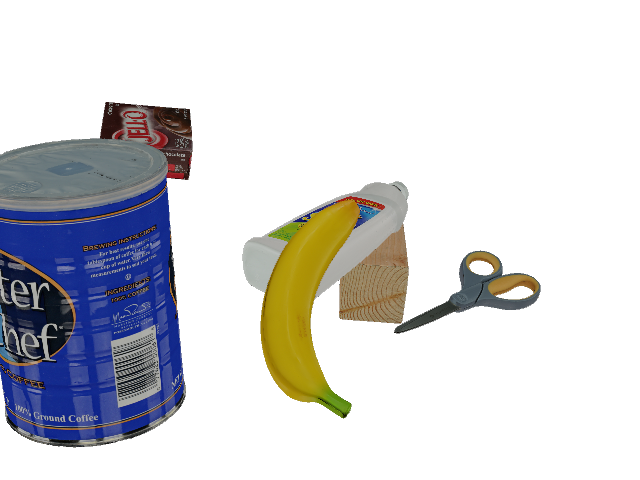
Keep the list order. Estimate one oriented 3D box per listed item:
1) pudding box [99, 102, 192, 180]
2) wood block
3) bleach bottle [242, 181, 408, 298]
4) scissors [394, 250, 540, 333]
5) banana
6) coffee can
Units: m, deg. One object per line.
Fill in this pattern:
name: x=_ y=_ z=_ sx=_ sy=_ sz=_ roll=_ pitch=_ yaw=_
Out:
pudding box: x=-0.177 y=-0.102 z=1.081 sx=0.090 sy=0.039 sz=0.113 roll=4 pitch=25 yaw=-11
wood block: x=0.075 y=0.030 z=1.553 sx=0.091 sy=0.090 sz=0.206 roll=4 pitch=25 yaw=-1
bleach bottle: x=0.022 y=-0.013 z=1.294 sx=0.103 sy=0.068 sz=0.250 roll=21 pitch=37 yaw=29
scissors: x=0.138 y=0.050 z=1.101 sx=0.201 sy=0.016 sz=0.096 roll=-7 pitch=40 yaw=-29
banana: x=-0.009 y=0.045 z=0.806 sx=0.069 sy=0.197 sz=0.037 roll=12 pitch=-38 yaw=-9
coffee can: x=-0.129 y=0.025 z=0.583 sx=0.103 sy=0.140 sz=0.103 roll=-2 pitch=22 yaw=0
